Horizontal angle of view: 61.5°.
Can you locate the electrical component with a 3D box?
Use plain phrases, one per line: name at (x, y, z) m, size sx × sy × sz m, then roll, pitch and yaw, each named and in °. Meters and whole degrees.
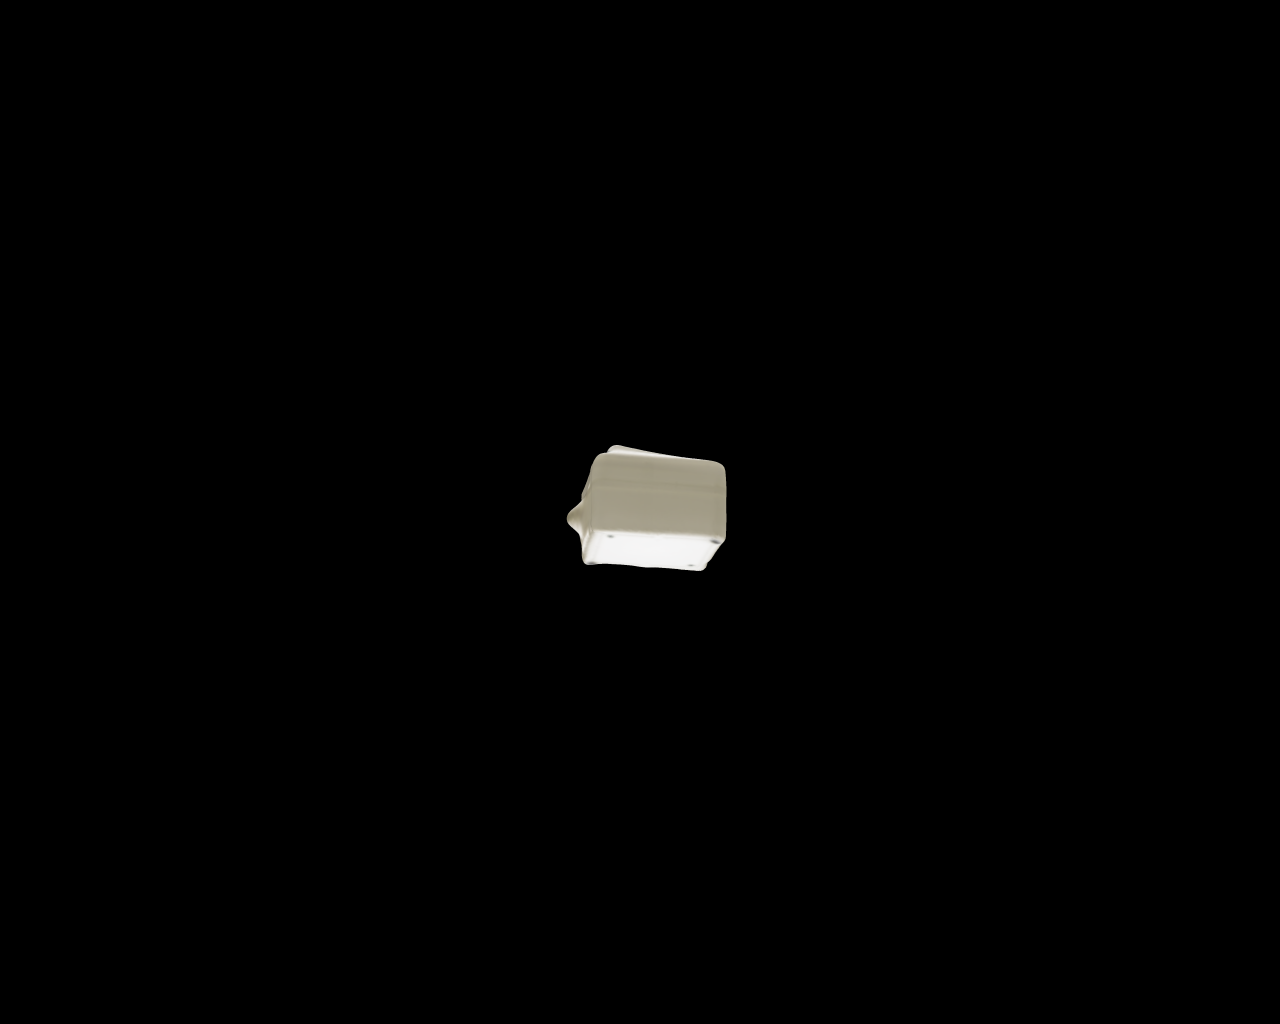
electrical component at (0.001, -0.003, 0.650) m, size 0.096 × 0.061 × 0.061 m, roll 4°, pitch -24°, yaw -9°
